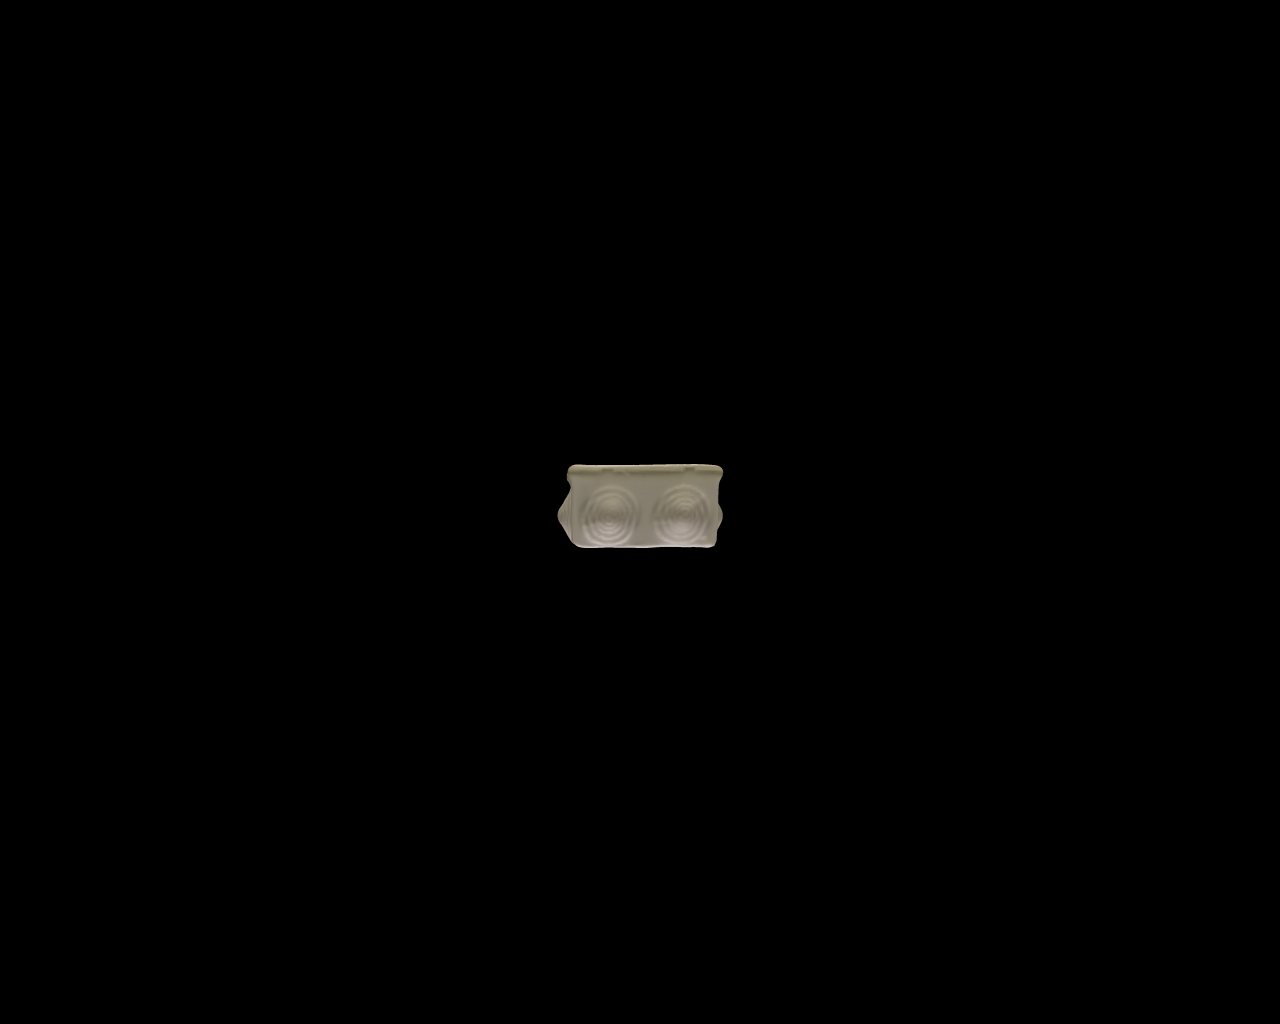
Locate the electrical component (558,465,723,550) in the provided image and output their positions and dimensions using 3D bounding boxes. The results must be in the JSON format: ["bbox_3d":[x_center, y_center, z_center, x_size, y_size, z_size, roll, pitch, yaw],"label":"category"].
[{"bbox_3d":[0.001,-0.003,0.650,0.100,0.048,0.099,0,0,-4],"label":"electrical component"}]
